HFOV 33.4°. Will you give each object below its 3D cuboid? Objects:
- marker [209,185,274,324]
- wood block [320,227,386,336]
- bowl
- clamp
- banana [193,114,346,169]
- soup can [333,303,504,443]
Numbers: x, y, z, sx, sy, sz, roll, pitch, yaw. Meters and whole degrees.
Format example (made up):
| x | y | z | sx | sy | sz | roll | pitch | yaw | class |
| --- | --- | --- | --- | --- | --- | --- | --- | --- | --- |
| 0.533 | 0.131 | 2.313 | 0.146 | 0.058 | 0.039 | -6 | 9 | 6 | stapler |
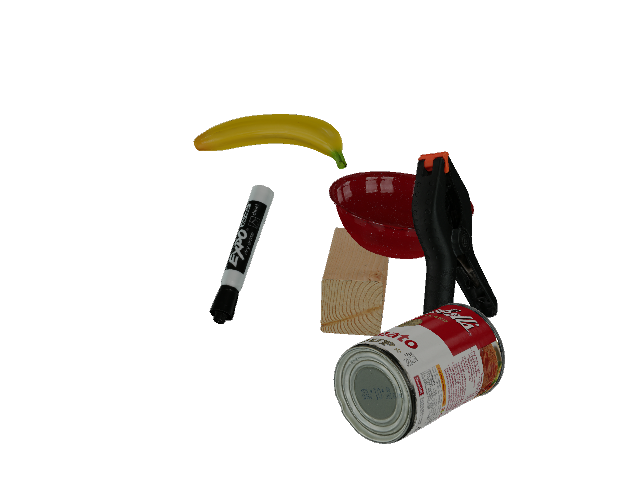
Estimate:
| x | y | z | sx | sy | sz | roll | pitch | yaw | class |
| --- | --- | --- | --- | --- | --- | --- | --- | --- | --- |
| -0.062 | 0.011 | 0.843 | 0.020 | 0.121 | 0.020 | 13 | -28 | 7 | marker |
| 0.056 | 0.060 | 1.647 | 0.091 | 0.090 | 0.206 | 3 | 23 | 5 | wood block |
| 0.086 | -0.023 | 1.191 | 0.162 | 0.055 | 0.162 | 6 | 25 | -3 | bowl |
| 0.110 | 0.010 | 0.951 | 0.039 | 0.171 | 0.120 | -11 | 14 | 30 | clamp |
| -0.055 | -0.128 | 1.305 | 0.198 | 0.037 | 0.069 | 7 | 39 | 17 | banana |
| 0.066 | 0.087 | 0.708 | 0.069 | 0.068 | 0.102 | 0 | 12 | 44 | soup can |
